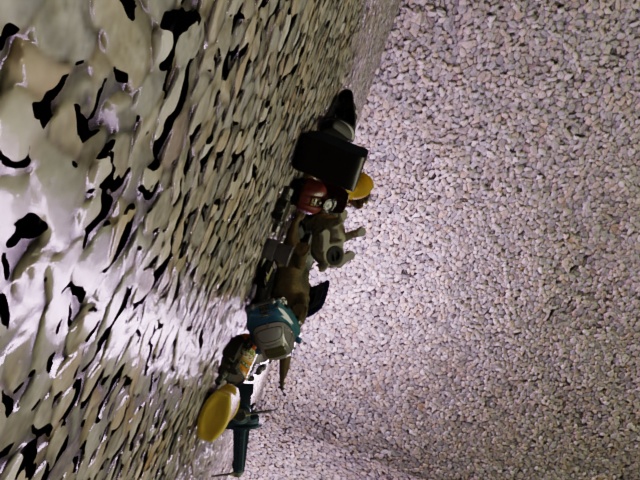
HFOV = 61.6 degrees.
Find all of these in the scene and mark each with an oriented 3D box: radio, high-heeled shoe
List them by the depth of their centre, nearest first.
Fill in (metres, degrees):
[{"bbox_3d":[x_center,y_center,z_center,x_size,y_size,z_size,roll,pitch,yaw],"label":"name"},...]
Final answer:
[{"bbox_3d":[0.026,-0.167,1.093,0.229,0.131,0.073,-63,174,-76],"label":"radio"},{"bbox_3d":[0.053,-0.310,1.287,0.249,0.086,0.145,-49,150,-85],"label":"high-heeled shoe"}]

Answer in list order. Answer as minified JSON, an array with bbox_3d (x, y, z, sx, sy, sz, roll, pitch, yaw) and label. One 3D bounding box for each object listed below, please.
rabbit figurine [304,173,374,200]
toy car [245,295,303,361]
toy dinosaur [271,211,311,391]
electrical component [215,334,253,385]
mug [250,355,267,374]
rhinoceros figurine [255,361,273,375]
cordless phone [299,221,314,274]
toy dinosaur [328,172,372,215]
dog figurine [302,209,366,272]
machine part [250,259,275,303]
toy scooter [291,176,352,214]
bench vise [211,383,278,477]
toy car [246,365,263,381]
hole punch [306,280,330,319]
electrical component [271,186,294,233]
[{"bbox_3d":[0.050,-0.152,1.331,0.162,0.173,0.121,-75,-173,-52],"label":"rabbit figurine"},{"bbox_3d":[-0.093,0.192,1.109,0.161,0.109,0.103,76,-1,-50],"label":"toy car"},{"bbox_3d":[-0.070,0.146,1.274,0.198,0.105,0.471,-8,108,-84],"label":"toy dinosaur"},{"bbox_3d":[-0.169,0.233,1.065,0.102,0.045,0.078,-64,173,-68],"label":"electrical component"},{"bbox_3d":[-0.163,0.272,1.304,0.109,0.081,0.107,-63,167,-4],"label":"mug"},{"bbox_3d":[-0.170,0.334,1.657,0.112,0.073,0.190,110,2,-46],"label":"rhinoceros figurine"},{"bbox_3d":[-0.066,0.015,1.500,0.184,0.089,0.146,75,33,-66],"label":"cordless phone"},{"bbox_3d":[0.037,-0.114,1.609,0.192,0.131,0.405,-48,-176,-11],"label":"toy dinosaur"},{"bbox_3d":[0.000,-0.003,1.382,0.172,0.121,0.191,-48,-152,-22],"label":"dog figurine"},{"bbox_3d":[-0.122,0.098,1.131,0.084,0.039,0.138,-81,-173,-55],"label":"machine part"},{"bbox_3d":[0.004,-0.094,1.191,0.184,0.135,0.075,-58,169,-75],"label":"toy scooter"},{"bbox_3d":[-0.200,0.479,1.356,0.224,0.129,0.240,164,-70,-69],"label":"bench vise"},{"bbox_3d":[-0.186,0.332,1.480,0.201,0.056,0.073,2,107,-85],"label":"toy car"},{"bbox_3d":[-0.036,0.158,1.476,0.142,0.092,0.115,-75,-172,-49],"label":"hole punch"},{"bbox_3d":[-0.074,-0.058,1.035,0.063,0.021,0.094,-30,141,-87],"label":"electrical component"}]
